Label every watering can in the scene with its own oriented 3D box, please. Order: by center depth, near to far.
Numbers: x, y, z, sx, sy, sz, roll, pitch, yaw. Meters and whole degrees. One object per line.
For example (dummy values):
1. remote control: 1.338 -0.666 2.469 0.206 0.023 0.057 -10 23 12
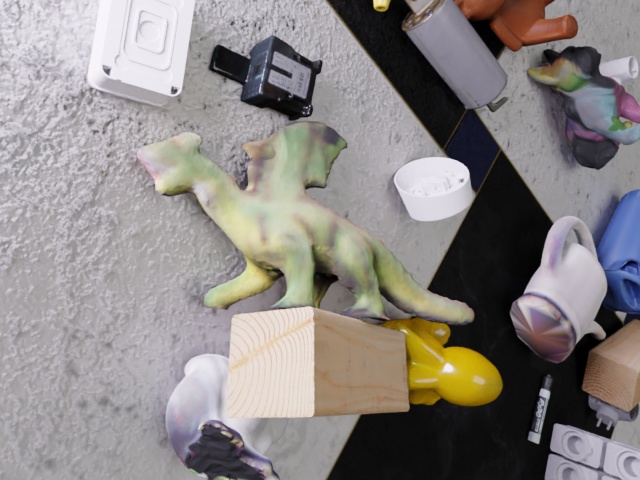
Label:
1. watering can: 0.442 0.124 0.911 0.228 0.104 0.341 -45 123 -26

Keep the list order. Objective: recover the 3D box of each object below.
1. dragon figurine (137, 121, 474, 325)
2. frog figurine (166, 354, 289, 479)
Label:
1. dragon figurine: 0.002 -0.029 0.582 0.409 0.121 0.246 8 71 -27
2. frog figurine: -0.086 0.165 0.552 0.136 0.121 0.163 40 33 -20
